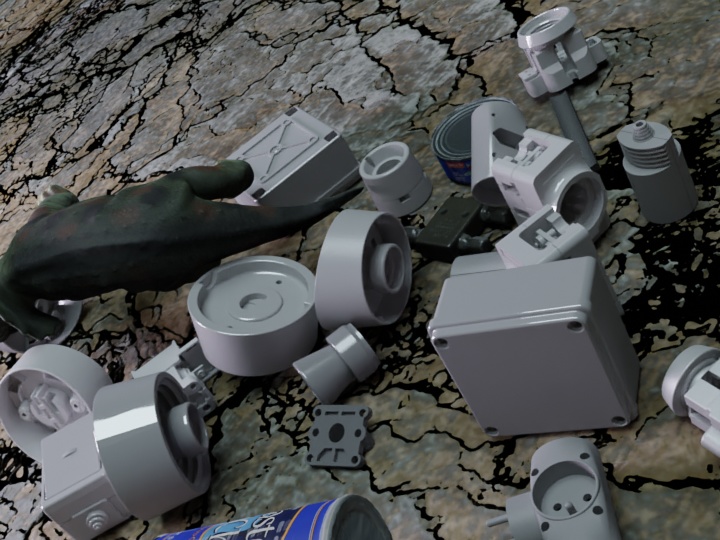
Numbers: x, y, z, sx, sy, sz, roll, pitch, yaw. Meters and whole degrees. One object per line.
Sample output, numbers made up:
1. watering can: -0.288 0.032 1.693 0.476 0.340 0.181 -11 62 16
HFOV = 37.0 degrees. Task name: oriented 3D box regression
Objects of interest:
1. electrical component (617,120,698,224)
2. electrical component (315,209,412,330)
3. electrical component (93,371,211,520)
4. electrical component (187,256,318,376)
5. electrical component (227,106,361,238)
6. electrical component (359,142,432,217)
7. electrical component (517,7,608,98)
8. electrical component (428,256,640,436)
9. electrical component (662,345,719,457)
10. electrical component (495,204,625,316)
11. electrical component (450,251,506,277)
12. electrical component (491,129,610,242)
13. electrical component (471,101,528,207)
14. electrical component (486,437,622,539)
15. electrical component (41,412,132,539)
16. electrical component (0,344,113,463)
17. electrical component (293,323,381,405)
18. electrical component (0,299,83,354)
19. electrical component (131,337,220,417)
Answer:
1. electrical component: 0.220 -0.078 0.802 0.043 0.081 0.043 -20 38 17
2. electrical component: 0.000 0.000 0.867 0.064 0.099 0.099 0 47 28
3. electrical component: -0.151 0.130 0.822 0.060 0.108 0.108 -21 37 6
4. electrical component: -0.086 0.043 0.900 0.108 0.060 0.108 -3 36 2
5. electrical component: -0.070 -0.098 1.064 0.109 0.056 0.109 -39 37 -9
6. electrical component: 0.031 -0.083 0.978 0.055 0.047 0.055 -20 38 17
7. electrical component: 0.180 -0.204 0.989 0.078 0.057 0.058 -29 24 6
8. electrical component: 0.116 0.053 0.706 0.109 0.108 0.056 -10 39 29
9. electrical component: 0.219 0.076 0.656 0.066 0.048 0.055 -42 45 -12
10. electrical component: 0.137 0.010 0.755 0.056 0.089 0.050 -38 36 -6
11. electrical component: 0.114 0.006 0.816 0.081 0.043 0.043 -8 43 31
12. electrical component: 0.150 -0.056 0.821 0.050 0.089 0.056 -44 37 -14
13. electrical component: 0.130 -0.091 0.895 0.043 0.079 0.077 -43 36 51
14. electrical component: 0.114 0.150 0.650 0.079 0.044 0.077 -22 37 16
15. electrical component: -0.217 0.167 0.862 0.062 0.061 0.096 -29 36 5
16. electrical component: -0.263 0.115 0.931 0.099 0.099 0.064 -13 35 26
17. electrical component: -0.018 0.074 0.835 0.055 0.045 0.045 -37 36 -7
18. electrical component: -0.333 0.035 1.073 0.064 0.099 0.099 -8 43 39
19. electrical component: -0.156 0.101 0.910 0.081 0.042 0.064 -38 40 -5
